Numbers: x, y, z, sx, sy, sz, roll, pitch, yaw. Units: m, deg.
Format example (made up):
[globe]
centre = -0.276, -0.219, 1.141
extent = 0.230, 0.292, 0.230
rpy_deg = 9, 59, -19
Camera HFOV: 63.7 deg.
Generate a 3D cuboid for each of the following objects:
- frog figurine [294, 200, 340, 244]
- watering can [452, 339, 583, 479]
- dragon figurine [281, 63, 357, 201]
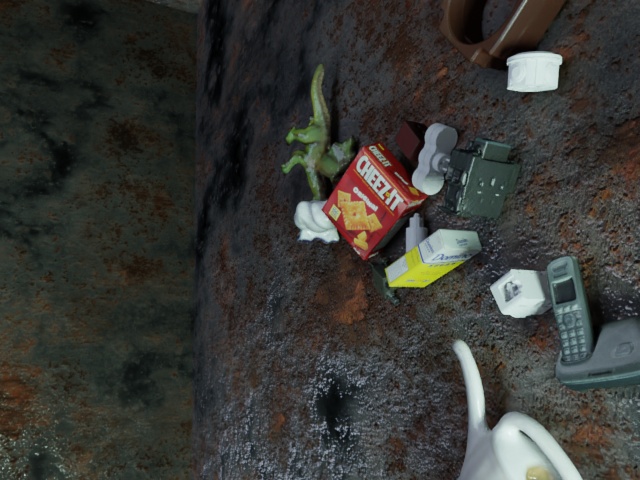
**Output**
[frog figurine]
centre = 0.004, -0.067, 1.325
extent = 0.156, 0.137, 0.125
rpy_deg = 102, -173, -54
[watering can]
centre = 0.271, 0.342, 0.788
extent = 0.355, 0.104, 0.220
rpy_deg = 59, 135, 47
[dragon figurine]
centre = 0.020, -0.265, 1.416
extent = 0.245, 0.122, 0.405
rpy_deg = 28, 113, 42
